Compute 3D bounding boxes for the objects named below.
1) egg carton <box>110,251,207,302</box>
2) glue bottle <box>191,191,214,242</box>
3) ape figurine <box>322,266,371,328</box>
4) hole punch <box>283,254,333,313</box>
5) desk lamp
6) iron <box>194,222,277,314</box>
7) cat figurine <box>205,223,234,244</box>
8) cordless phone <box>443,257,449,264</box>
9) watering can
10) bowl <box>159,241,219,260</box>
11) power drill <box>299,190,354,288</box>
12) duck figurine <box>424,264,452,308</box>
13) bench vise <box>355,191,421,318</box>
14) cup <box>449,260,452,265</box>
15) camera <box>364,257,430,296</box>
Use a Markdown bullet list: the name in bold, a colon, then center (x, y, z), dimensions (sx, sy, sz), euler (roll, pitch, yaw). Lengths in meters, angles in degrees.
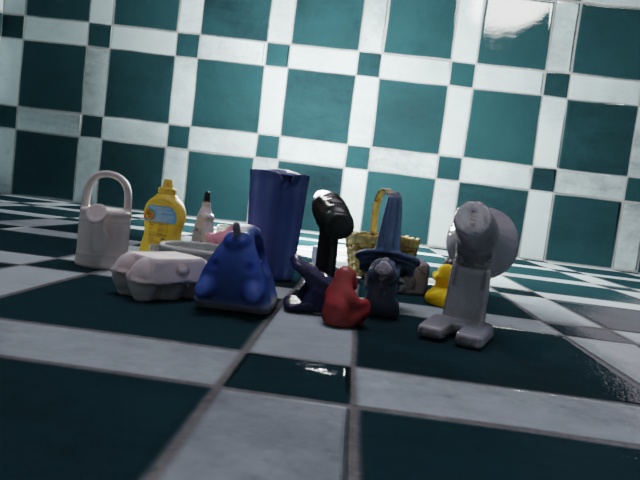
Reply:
- **egg carton**: center (-0.255, 0.058, 0.932), dimensions (0.107, 0.069, 0.151), euler (10, 5, 40)
- **glue bottle**: center (-0.303, -0.041, 1.502), dimensions (0.037, 0.173, 0.077), euler (3, 6, -40)
- **ape figurine**: center (0.037, 0.085, 0.878), dimensions (0.077, 0.092, 0.076), euler (11, 6, 44)
- **hole punch**: center (-0.008, 0.074, 0.969), dimensions (0.101, 0.091, 0.108), euler (6, 4, -6)
- **desk lamp**: center (0.243, 0.047, 0.913), dimensions (0.117, 0.213, 0.204), euler (9, 5, 23)
- **iron**: center (-0.121, 0.037, 0.942), dimensions (0.118, 0.141, 0.258), euler (7, 4, 3)
- **cat figurine**: center (-0.184, 0.024, 1.182), dimensions (0.127, 0.118, 0.067), euler (11, 6, 43)
- **cordless phone**: center (0.365, 0.040, 1.417), dimensions (0.093, 0.185, 0.148), euler (10, 5, 33)
- **watering can**: center (-0.428, -0.042, 1.148), dimensions (0.101, 0.194, 0.172), euler (4, 5, -32)
- **bowl**: center (-0.224, 0.048, 1.086), dimensions (0.167, 0.075, 0.167), euler (7, 4, 0)
- **power drill**: center (0.011, 0.004, 1.148), dimensions (0.076, 0.208, 0.229), euler (6, 4, -13)
- **duck figurine**: center (0.263, 0.094, 1.186), dimensions (0.078, 0.086, 0.104), euler (5, 4, -22)
- **bench vise**: center (0.133, 0.022, 1.025), dimensions (0.121, 0.220, 0.207), euler (6, 4, -9)
- **cup**: center (0.321, 0.092, 1.252), dimensions (0.091, 0.095, 0.118), euler (8, 4, 21)
- **camera**: center (0.167, 0.065, 1.326), dimensions (0.143, 0.101, 0.136), euler (6, 4, -10)
